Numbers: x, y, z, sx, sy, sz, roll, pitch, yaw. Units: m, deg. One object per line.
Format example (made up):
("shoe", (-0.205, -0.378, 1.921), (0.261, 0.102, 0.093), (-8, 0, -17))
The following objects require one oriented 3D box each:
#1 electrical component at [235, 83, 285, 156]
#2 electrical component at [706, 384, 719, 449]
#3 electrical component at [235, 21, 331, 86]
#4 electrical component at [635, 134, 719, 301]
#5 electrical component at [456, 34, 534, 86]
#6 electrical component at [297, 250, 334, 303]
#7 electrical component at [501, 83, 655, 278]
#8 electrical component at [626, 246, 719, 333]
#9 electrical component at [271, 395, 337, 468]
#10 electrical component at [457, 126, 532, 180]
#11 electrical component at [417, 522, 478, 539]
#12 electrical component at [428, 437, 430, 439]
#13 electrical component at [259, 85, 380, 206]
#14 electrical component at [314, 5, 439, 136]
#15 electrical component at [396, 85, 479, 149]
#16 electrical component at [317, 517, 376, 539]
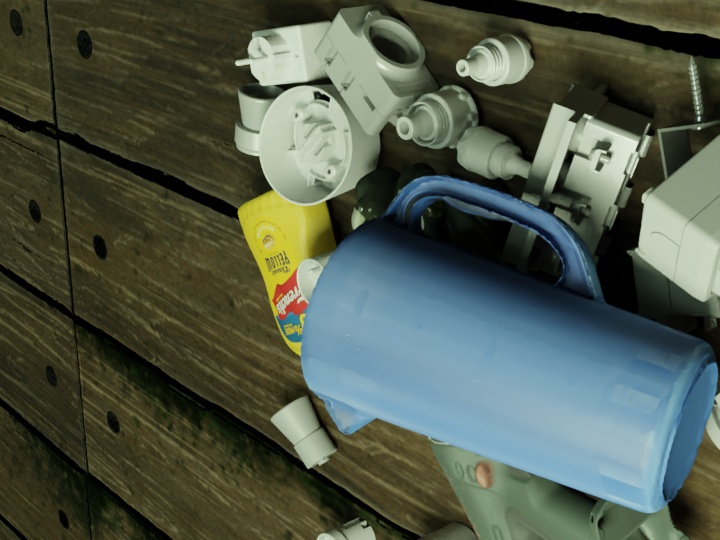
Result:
("electrical component", (-0.091, -0.138, 0.983), (0.045, 0.045, 0.055), (33, 128, 37))
("electrical component", (0.252, 0.086, 0.668), (0.078, 0.058, 0.057), (56, 135, 17))
("electrical component", (-0.070, -0.182, 0.916), (0.066, 0.077, 0.047), (6, 109, 48))
("electrical component", (0.219, -0.036, 0.634), (0.061, 0.096, 0.061), (43, 162, 30))
("electrical component", (0.092, -0.146, 0.756), (0.035, 0.061, 0.035), (21, 120, 43))
("electrical component", (0.000, 0.000, 0.907), (0.079, 0.077, 0.044), (-13, 94, 50))
("electrical component", (0.147, -0.054, 0.725), (0.063, 0.079, 0.121), (25, 125, 15))
("electrical component", (0.213, 0.005, 0.693), (0.064, 0.042, 0.081), (1, 107, 45))
("electrical component", (-0.053, 0.162, 1.062), (0.065, 0.044, 0.044), (56, 138, 11))
("electrical component", (0.103, -0.082, 0.791), (0.061, 0.035, 0.035), (29, 125, 36))
("electrical component", (0.076, 0.254, 0.943), (0.055, 0.047, 0.055), (21, 120, 43))
("electrical component", (0.070, 0.115, 0.898), (0.055, 0.048, 0.066), (60, 140, 25))
("electrical component", (-0.033, -0.108, 0.913), (0.099, 0.064, 0.099), (21, 120, 43))
("electrical component", (0.014, -0.161, 0.848), (0.089, 0.050, 0.055), (58, 139, 16))
("electrical component", (0.055, -0.112, 0.811), (0.048, 0.062, 0.048), (22, 120, 43))
("electrical component", (-0.013, 0.267, 1.052), (0.040, 0.046, 0.040), (21, 120, 43))
